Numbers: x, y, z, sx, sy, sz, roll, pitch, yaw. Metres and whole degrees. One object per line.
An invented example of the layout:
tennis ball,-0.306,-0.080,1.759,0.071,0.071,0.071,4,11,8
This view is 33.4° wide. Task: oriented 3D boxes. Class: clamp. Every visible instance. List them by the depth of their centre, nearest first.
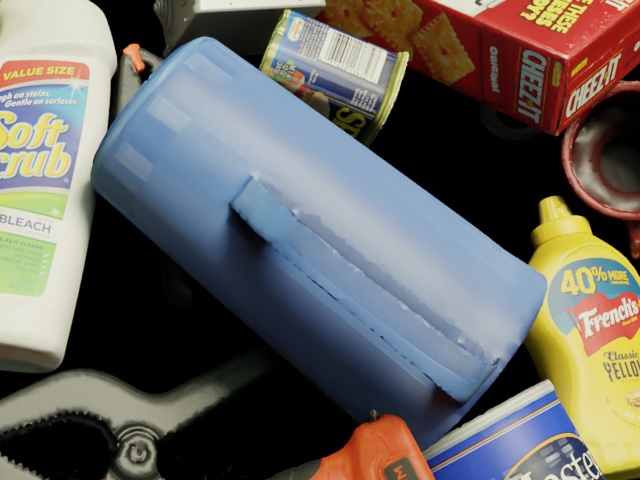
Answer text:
clamp,-0.098,0.130,0.587,0.209,0.036,0.164,2,67,-20
clamp,-0.086,-0.041,0.670,0.171,0.039,0.120,49,56,4

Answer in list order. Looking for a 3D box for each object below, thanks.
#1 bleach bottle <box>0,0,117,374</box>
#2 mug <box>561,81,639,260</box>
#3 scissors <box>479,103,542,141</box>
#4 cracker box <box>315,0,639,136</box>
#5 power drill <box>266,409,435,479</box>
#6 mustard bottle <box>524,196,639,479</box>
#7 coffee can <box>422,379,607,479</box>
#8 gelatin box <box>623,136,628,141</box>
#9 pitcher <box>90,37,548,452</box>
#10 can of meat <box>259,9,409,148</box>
bleach bottle,-0.177,-0.054,0.618,0.102,0.068,0.251,9,66,-12
mug,0.217,-0.044,0.739,0.093,0.081,0.117,-9,83,13
scissors,0.199,-0.102,0.811,0.201,0.016,0.096,16,63,-12
cracker box,0.122,-0.174,0.738,0.214,0.072,0.164,32,56,30
power drill,-0.021,0.173,0.499,0.187,0.057,0.184,-18,56,-12
mustard bottle,0.178,0.060,0.703,0.096,0.058,0.191,-3,67,-22
coffee can,0.122,0.165,0.608,0.102,0.103,0.140,-22,75,-27
gelatin box,0.271,-0.062,0.809,0.089,0.030,0.073,-27,77,-27
pitcher,-0.004,0.001,0.587,0.243,0.149,0.144,39,50,-3
can of meat,-0.001,-0.095,0.689,0.084,0.102,0.057,22,64,-6
